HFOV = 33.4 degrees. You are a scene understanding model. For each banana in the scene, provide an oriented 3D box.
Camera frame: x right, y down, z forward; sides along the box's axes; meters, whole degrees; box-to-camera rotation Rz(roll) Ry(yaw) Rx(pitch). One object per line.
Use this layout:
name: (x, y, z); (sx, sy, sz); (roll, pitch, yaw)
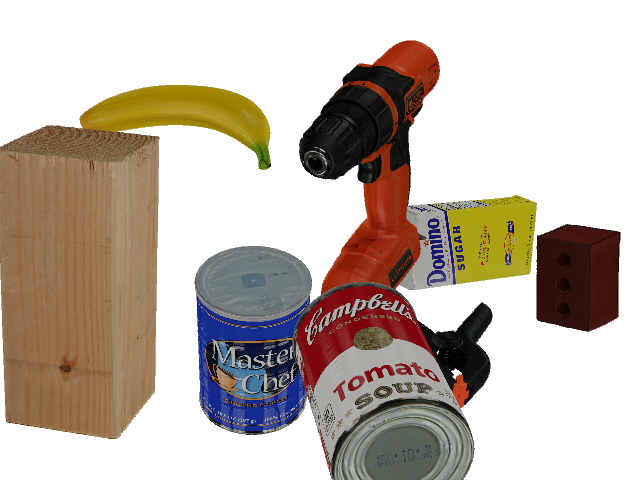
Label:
banana: (-0.124, -0.114, 0.972); (0.198, 0.037, 0.069); (12, 48, 21)

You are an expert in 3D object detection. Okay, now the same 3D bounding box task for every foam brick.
foam brick: (0.217, 0.031, 0.900); (0.053, 0.078, 0.051); (11, 21, 42)

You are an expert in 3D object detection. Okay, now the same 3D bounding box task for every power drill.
power drill: (0.037, -0.041, 0.815); (0.057, 0.188, 0.184); (18, 38, 22)

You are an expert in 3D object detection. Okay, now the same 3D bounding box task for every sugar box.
sugar box: (0.170, 0.002, 1.250); (0.175, 0.093, 0.048); (-8, 18, -31)

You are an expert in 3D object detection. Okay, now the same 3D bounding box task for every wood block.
wood block: (-0.175, 0.028, 0.782); (0.091, 0.206, 0.090); (7, 18, 9)

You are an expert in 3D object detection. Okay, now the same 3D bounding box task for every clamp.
clamp: (0.134, 0.106, 1.066); (0.120, 0.039, 0.171); (-8, 30, -9)

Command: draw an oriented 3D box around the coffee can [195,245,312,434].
coffee can: (-0.061, 0.091, 0.971); (0.103, 0.140, 0.103); (2, 35, -1)

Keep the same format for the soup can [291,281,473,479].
soup can: (0.027, 0.075, 0.518); (0.068, 0.068, 0.102); (0, 29, -12)
